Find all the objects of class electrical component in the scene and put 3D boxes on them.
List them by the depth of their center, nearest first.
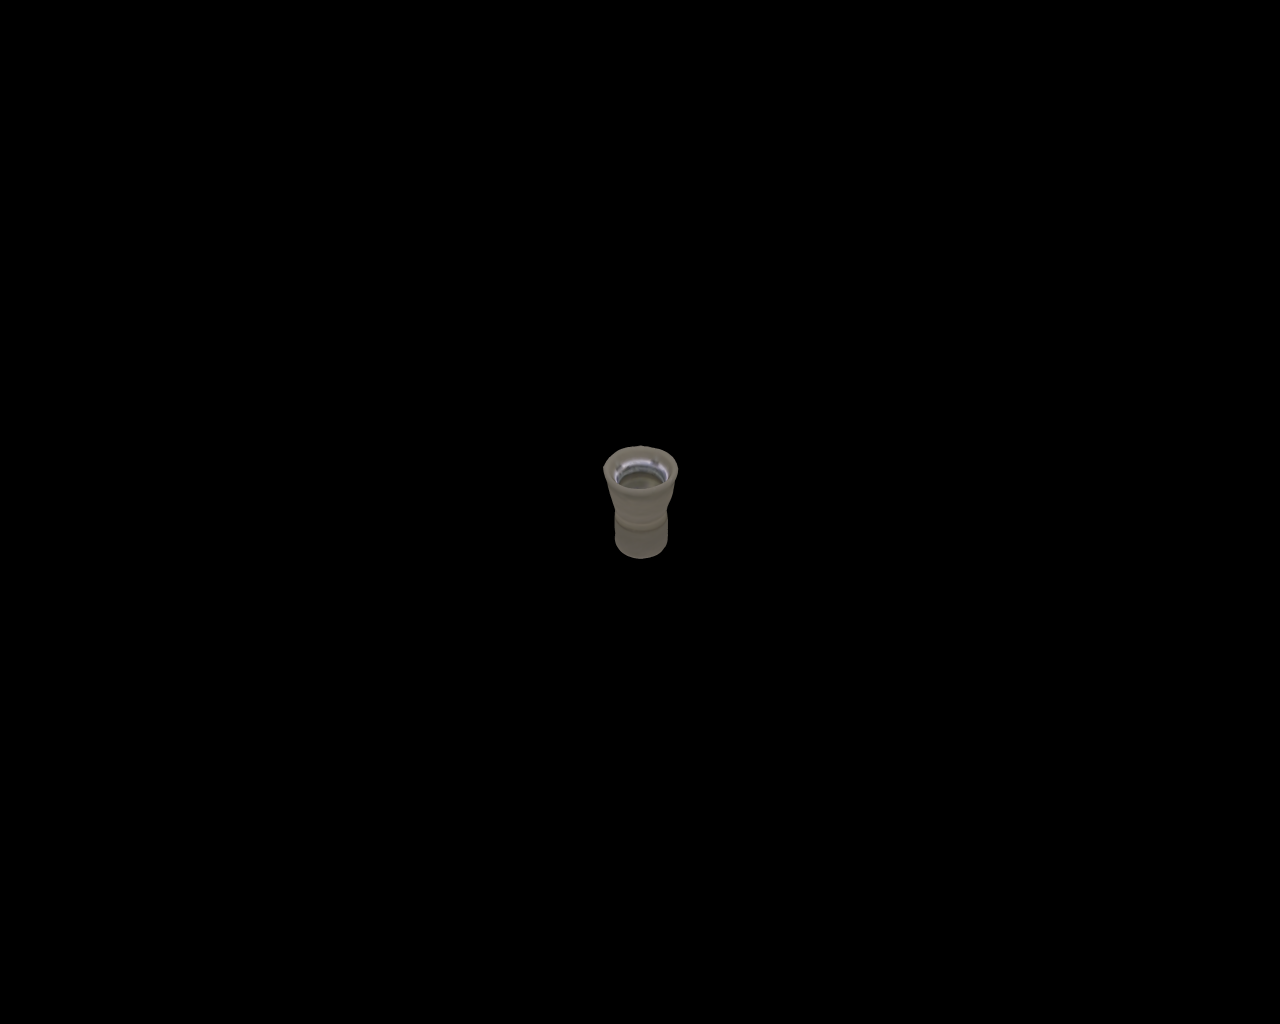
[{"bbox_3d":[0.001,-0.003,0.650,0.044,0.065,0.044,0,42,0],"label":"electrical component"}]
